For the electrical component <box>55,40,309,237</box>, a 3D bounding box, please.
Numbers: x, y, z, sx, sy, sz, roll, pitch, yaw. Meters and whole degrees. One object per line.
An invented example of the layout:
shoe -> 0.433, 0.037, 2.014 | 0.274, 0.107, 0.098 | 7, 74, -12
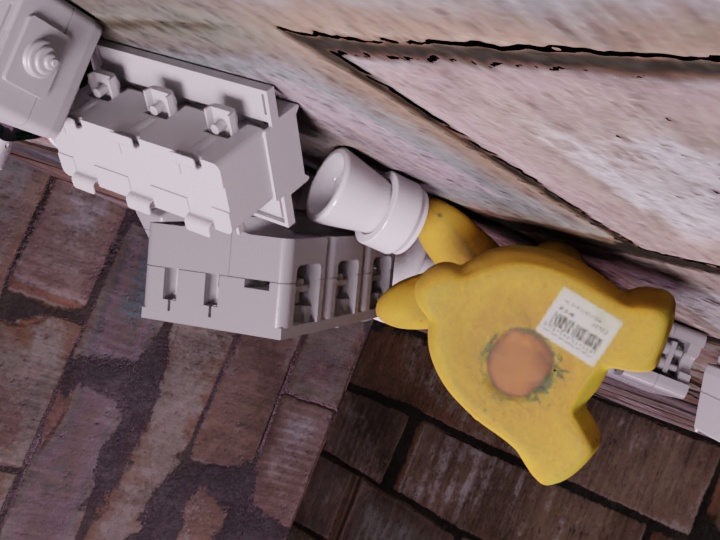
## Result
electrical component -> -0.095, -0.064, 0.547 | 0.121, 0.063, 0.078 | 20, 135, 30

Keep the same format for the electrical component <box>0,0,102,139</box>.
electrical component -> -0.170, -0.104, 0.513 | 0.096, 0.061, 0.061 | 20, 176, 31

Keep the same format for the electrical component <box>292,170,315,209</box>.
electrical component -> -0.054, -0.053, 0.741 | 0.077, 0.043, 0.079 | 20, 175, 31

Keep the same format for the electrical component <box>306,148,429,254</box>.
electrical component -> 0.004, -0.037, 0.601 | 0.055, 0.045, 0.045 | 23, 176, -24

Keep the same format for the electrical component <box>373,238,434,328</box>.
electrical component -> 0.039, 0.004, 0.762 | 0.079, 0.077, 0.043 | 21, 176, 6

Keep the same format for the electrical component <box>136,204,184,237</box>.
electrical component -> -0.143, -0.068, 0.887 | 0.047, 0.083, 0.075 | 18, 137, 51

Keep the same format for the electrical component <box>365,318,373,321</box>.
electrical component -> 0.000, 0.000, 0.936 | 0.051, 0.080, 0.080 | 26, 179, 33

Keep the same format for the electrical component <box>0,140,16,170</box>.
electrical component -> -0.283, -0.120, 0.836 | 0.043, 0.077, 0.079 | 22, 177, -12

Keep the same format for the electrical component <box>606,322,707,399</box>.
electrical component -> 0.208, 0.060, 0.797 | 0.056, 0.050, 0.089 | 21, 177, -1

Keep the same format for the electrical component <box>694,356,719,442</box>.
electrical component -> 0.293, 0.101, 0.775 | 0.062, 0.061, 0.096 | 9, -176, -7

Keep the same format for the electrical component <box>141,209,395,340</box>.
electrical component -> -0.048, -0.003, 0.638 | 0.089, 0.061, 0.150 | 7, -174, 24

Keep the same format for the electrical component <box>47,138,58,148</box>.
electrical component -> -0.235, -0.119, 0.869 | 0.044, 0.044, 0.065 | 23, -179, -22
